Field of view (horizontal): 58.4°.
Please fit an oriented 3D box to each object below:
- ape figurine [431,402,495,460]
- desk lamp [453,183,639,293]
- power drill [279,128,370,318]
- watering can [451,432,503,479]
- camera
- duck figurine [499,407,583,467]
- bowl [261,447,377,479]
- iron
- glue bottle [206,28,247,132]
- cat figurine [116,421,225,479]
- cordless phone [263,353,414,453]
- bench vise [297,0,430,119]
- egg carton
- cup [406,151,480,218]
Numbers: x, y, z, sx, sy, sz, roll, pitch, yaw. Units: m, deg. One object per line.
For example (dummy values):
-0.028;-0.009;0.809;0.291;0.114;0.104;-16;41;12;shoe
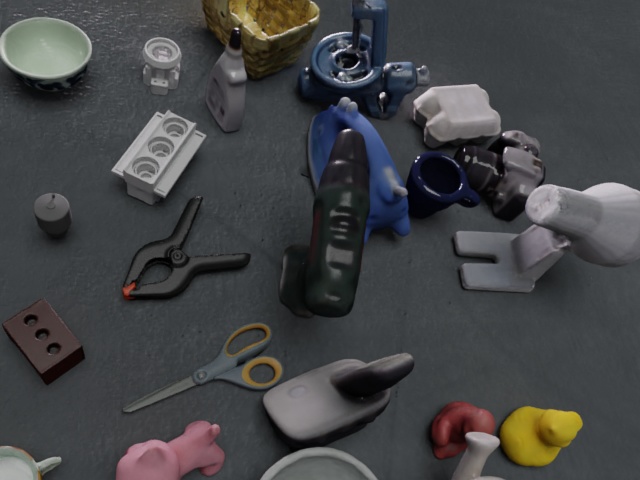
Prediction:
0.187;0.238;0.724;0.078;0.092;0.076;24;58;-3;ape figurine
0.337;-0.005;0.833;0.203;0.213;0.118;2;61;-16;desk lamp
0.007;0.003;0.731;0.076;0.208;0.229;10;59;-11;power drill
0.181;0.304;0.625;0.101;0.194;0.172;-15;67;-24;watering can
0.295;-0.127;0.955;0.137;0.100;0.143;19;58;-6;camera
0.296;0.253;0.753;0.105;0.086;0.077;-10;65;-22;duck figurine
-0.007;0.320;0.629;0.168;0.074;0.167;8;60;-13;bowl
0.054;-0.125;0.856;0.119;0.141;0.258;-15;67;-23;iron
-0.133;-0.241;0.845;0.037;0.173;0.078;-22;70;-26;glue bottle
-0.160;0.235;0.605;0.128;0.117;0.067;-26;71;-27;cat figurine
0.021;0.173;0.654;0.148;0.185;0.094;-20;69;-25;cordless phone
0.082;-0.304;0.918;0.208;0.219;0.121;-10;65;-22;bench vise
0.241;-0.218;1.008;0.150;0.069;0.107;-11;65;-22;egg carton
0.182;-0.070;0.892;0.118;0.095;0.092;28;58;0;cup
